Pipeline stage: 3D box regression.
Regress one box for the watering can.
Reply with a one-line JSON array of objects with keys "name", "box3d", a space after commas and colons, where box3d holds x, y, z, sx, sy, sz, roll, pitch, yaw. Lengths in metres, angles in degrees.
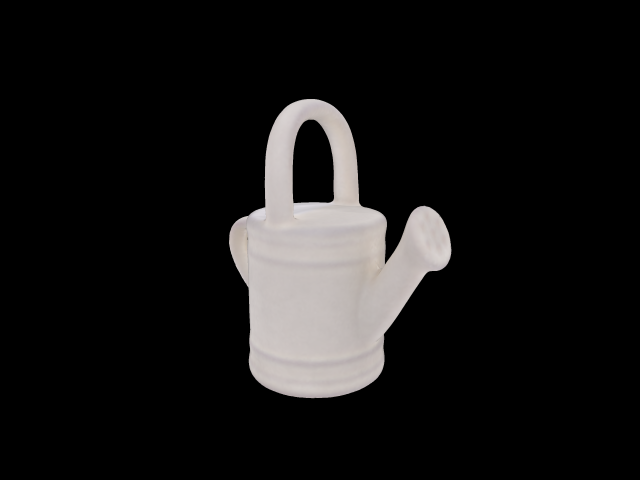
[{"name": "watering can", "box3d": [0.005, 0.001, 0.402, 0.172, 0.194, 0.101, 4, 14, 14]}]
